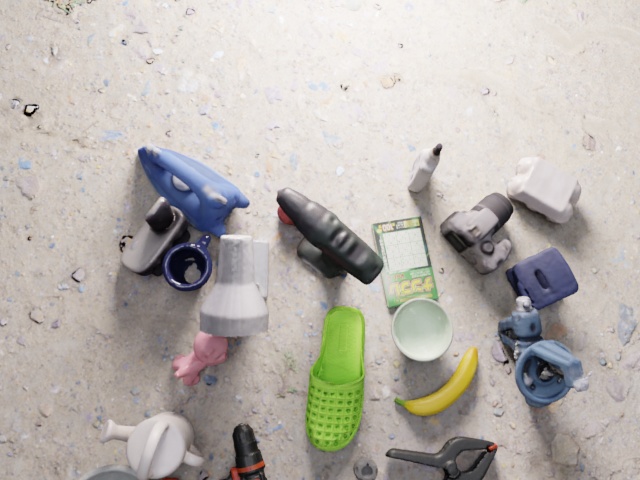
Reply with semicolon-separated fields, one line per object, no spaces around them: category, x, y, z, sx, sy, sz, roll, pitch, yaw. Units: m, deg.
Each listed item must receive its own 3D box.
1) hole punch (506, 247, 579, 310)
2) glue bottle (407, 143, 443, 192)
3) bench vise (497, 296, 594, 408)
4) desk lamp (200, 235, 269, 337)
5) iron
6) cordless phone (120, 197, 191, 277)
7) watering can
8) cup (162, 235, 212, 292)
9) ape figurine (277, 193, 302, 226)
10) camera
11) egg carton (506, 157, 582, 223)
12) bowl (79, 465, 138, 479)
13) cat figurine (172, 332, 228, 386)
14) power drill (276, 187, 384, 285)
hole punch;0.447;0.082;1.155;0.101;0.091;0.108;-27;81;-10
glue bottle;0.215;-0.155;1.143;0.037;0.173;0.078;17;77;-1
bench vise;0.404;0.212;1.058;0.121;0.219;0.207;-30;82;-10
desk lamp;-0.150;0.079;1.041;0.118;0.213;0.203;1;78;-4
iron;-0.266;-0.122;1.110;0.258;0.141;0.119;36;77;3
cordless phone;-0.316;-0.011;1.060;0.094;0.185;0.148;31;77;2
watering can;-0.286;0.355;0.980;0.173;0.194;0.101;-2;78;-5
cup;-0.242;0.046;1.100;0.091;0.095;0.118;30;77;2
ape figurine;-0.049;-0.068;1.143;0.076;0.092;0.078;-15;80;-8
camera;0.342;-0.024;1.164;0.137;0.100;0.143;-41;84;-12
egg carton;0.472;-0.107;1.209;0.150;0.069;0.107;29;77;2
bowl;-0.359;0.478;1.009;0.167;0.074;0.167;1;78;-5
cat figurine;-0.217;0.211;1.056;0.128;0.117;0.067;-41;84;-11
power drill;0.010;0.004;1.074;0.229;0.208;0.076;36;78;3
